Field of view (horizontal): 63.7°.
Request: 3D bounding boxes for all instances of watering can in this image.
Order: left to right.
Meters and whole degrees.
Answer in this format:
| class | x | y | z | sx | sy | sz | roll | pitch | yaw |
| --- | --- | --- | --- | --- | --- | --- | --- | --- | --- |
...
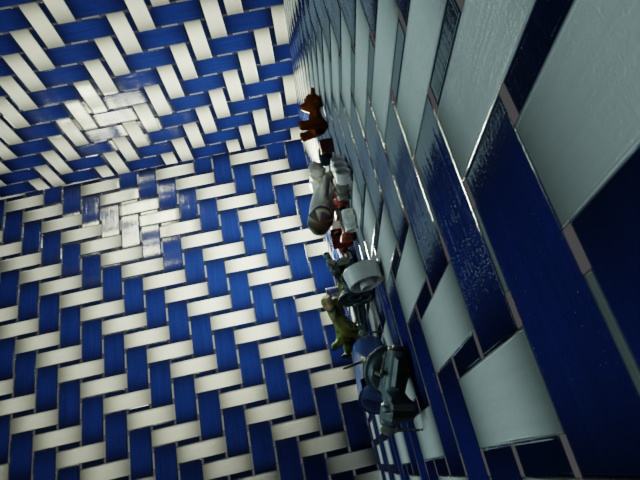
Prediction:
| class | x | y | z | sx | sy | sz | roll | pitch | yaw |
| --- | --- | --- | --- | --- | --- | --- | --- | --- | --- |
| watering can | 0.006 | -0.107 | 2.126 | 0.104 | 0.230 | 0.339 | 10 | -44 | 0 |

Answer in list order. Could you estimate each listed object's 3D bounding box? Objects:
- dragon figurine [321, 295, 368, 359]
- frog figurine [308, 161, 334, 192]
| class | x | y | z | sx | sy | sz | roll | pitch | yaw |
| --- | --- | --- | --- | --- | --- | --- | --- | --- | --- |
| dragon figurine | 0.107 | 0.311 | 1.883 | 0.121 | 0.248 | 0.403 | -26 | -36 | 12 |
| frog figurine | -0.013 | -0.268 | 2.235 | 0.122 | 0.139 | 0.158 | -8 | -21 | 38 |
